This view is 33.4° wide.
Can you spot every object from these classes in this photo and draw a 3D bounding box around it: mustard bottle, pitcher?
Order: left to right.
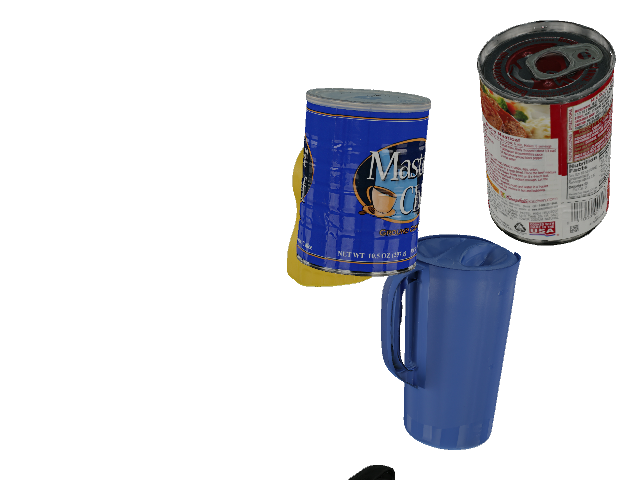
[{"bbox_3d":[0.017,-0.051,1.096,0.096,0.192,0.058,-5,20,-25],"label":"mustard bottle"},{"bbox_3d":[0.151,0.122,1.269,0.149,0.243,0.145,6,18,11],"label":"pitcher"}]

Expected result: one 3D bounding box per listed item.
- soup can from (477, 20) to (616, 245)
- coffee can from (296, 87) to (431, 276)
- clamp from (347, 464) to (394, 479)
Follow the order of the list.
[{"bbox_3d":[0.121,-0.055,0.568,0.068,0.102,0.068,-7,44,6],"label":"soup can"},{"bbox_3d":[0.035,-0.051,0.888,0.103,0.140,0.103,4,14,-1],"label":"coffee can"},{"bbox_3d":[-0.035,0.200,0.633,0.210,0.036,0.164,-5,28,1],"label":"clamp"}]
